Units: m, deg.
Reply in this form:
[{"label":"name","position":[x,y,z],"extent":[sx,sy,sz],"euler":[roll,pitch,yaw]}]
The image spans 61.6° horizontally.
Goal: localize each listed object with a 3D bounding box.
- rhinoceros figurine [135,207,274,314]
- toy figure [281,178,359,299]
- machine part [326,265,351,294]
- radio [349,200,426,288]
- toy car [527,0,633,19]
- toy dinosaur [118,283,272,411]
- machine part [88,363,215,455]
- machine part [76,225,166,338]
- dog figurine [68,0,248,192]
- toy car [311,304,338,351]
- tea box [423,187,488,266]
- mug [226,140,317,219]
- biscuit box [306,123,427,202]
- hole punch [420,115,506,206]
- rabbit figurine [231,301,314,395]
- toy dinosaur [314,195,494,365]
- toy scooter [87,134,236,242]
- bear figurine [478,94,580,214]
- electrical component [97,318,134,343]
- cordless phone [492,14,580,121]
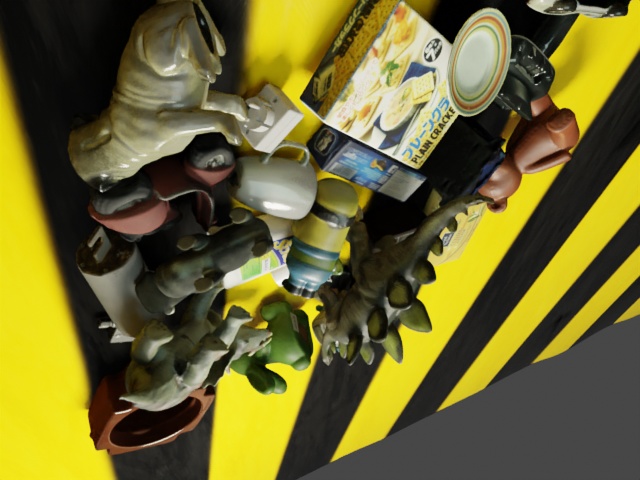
[{"label":"rhinoceros figurine","position":[-0.151,0.027,0.698],"extent":[0.190,0.073,0.112],"euler":[-32,-178,-8]},{"label":"toy figure","position":[0.002,-0.001,0.775],"extent":[0.082,0.089,0.180],"euler":[13,100,-41]},{"label":"machine part","position":[0.008,0.062,0.996],"extent":[0.084,0.039,0.138],"euler":[-49,141,16]},{"label":"radio","position":[0.132,0.034,1.024],"extent":[0.131,0.073,0.229],"euler":[-20,145,-17]},{"label":"toy car","position":[0.357,-0.341,0.724],"extent":[0.202,0.056,0.073],"euler":[-10,109,-30]},{"label":"toy dinosaur","position":[-0.207,0.179,0.791],"extent":[0.192,0.131,0.405],"euler":[-61,168,20]},{"label":"machine part","position":[-0.317,0.307,1.011],"extent":[0.201,0.087,0.201],"euler":[1,133,-40]},{"label":"machine part","position":[-0.270,0.063,0.743],"extent":[0.079,0.079,0.243],"euler":[-21,144,-15]},{"label":"dog figurine","position":[-0.186,-0.147,0.536],"extent":[0.191,0.121,0.172],"euler":[-14,110,6]},{"label":"toy car","position":[0.039,0.167,1.048],"extent":[0.103,0.109,0.161],"euler":[-27,177,-23]},{"label":"tea box","position":[0.245,-0.028,1.039],"extent":[0.098,0.068,0.169],"euler":[-15,144,-24]},{"label":"mug","position":[-0.064,-0.082,0.719],"extent":[0.107,0.081,0.109],"euler":[5,129,-34]},{"label":"biscuit box","position":[0.073,-0.115,0.796],"extent":[0.202,0.063,0.059],"euler":[15,126,-47]},{"label":"hole punch","position":[0.230,-0.129,0.864],"extent":[0.092,0.116,0.142],"euler":[2,135,-51]},{"label":"rabbit figurine","position":[-0.100,0.217,1.032],"extent":[0.170,0.159,0.121],"euler":[-24,159,16]},{"label":"toy dinosaur","position":[0.099,0.071,0.825],"extent":[0.105,0.199,0.471],"euler":[5,133,-26]},{"label":"toy scooter","position":[-0.186,-0.048,0.672],"extent":[0.184,0.075,0.135],"euler":[-26,148,-17]},{"label":"bear figurine","position":[0.332,-0.150,0.913],"extent":[0.196,0.120,0.131],"euler":[-38,142,19]},{"label":"electrical component","position":[-0.311,0.140,0.857],"extent":[0.094,0.021,0.063],"euler":[4,133,-42]},{"label":"cordless phone","position":[0.303,-0.280,0.770],"extent":[0.146,0.089,0.184],"euler":[16,113,-45]}]
